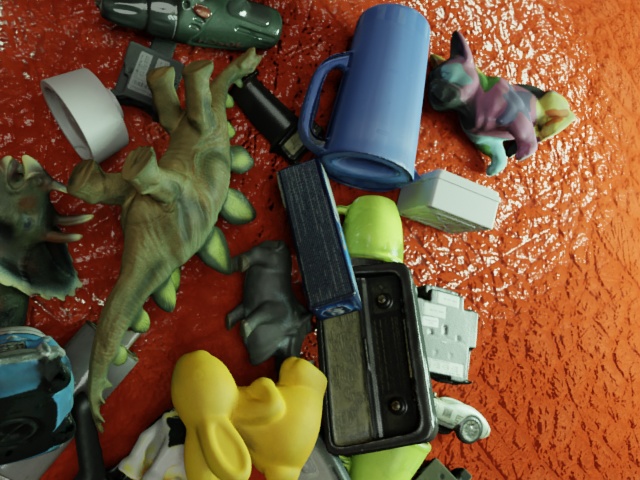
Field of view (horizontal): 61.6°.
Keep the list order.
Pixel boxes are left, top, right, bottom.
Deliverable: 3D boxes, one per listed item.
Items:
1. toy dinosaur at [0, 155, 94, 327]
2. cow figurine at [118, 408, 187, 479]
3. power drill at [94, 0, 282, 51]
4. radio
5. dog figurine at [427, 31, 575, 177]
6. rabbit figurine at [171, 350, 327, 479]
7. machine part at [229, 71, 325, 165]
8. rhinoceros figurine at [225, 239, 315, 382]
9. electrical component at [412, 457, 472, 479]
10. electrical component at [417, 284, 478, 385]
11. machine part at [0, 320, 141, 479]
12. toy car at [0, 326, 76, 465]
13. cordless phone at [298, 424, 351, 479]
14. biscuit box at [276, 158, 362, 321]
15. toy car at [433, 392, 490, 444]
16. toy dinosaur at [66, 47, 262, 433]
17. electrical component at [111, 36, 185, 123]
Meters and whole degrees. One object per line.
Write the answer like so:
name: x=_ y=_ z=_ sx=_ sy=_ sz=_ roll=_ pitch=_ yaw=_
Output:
toy dinosaur: x=-0.388 y=0.100 z=0.562 sx=0.192 sy=0.131 sz=0.404 roll=25 pitch=83 yaw=-15
cow figurine: x=-0.144 y=0.263 z=0.637 sx=0.167 sy=0.068 sz=0.098 roll=49 pitch=60 yaw=-41
power drill: x=-0.127 y=-0.313 z=0.642 sx=0.232 sy=0.207 sz=0.086 roll=2 pitch=57 yaw=-36
radio: x=0.069 y=0.147 z=0.681 sx=0.131 sy=0.073 sz=0.229 roll=-10 pitch=68 yaw=12
dog figurine: x=0.266 y=-0.224 z=0.832 sx=0.191 sy=0.108 sz=0.219 roll=-37 pitch=95 yaw=-18
rabbit figurine: x=-0.096 y=0.196 z=0.600 sx=0.173 sy=0.122 sz=0.162 roll=38 pitch=45 yaw=-21
machine part: x=-0.062 y=-0.171 z=0.744 sx=0.139 sy=0.039 sz=0.084 roll=40 pitch=81 yaw=-14
rhinoceros figurine: x=-0.063 y=0.095 z=0.702 sx=0.112 sy=0.073 sz=0.190 roll=-7 pitch=85 yaw=-31
electrical component: x=0.169 y=0.362 z=0.770 sx=0.078 sy=0.045 sz=0.102 roll=38 pitch=68 yaw=17
electrical component: x=0.166 y=0.134 z=0.777 sx=0.115 sy=0.058 sz=0.134 roll=18 pitch=70 yaw=-19
machine part: x=-0.291 y=0.179 z=0.604 sx=0.079 sy=0.079 sz=0.243 roll=42 pitch=74 yaw=-11
toy car: x=-0.295 y=0.137 z=0.509 sx=0.109 sy=0.161 sz=0.103 roll=-6 pitch=42 yaw=-33
cordless phone: x=-0.053 y=0.327 z=0.673 sx=0.184 sy=0.089 sz=0.146 roll=-28 pitch=94 yaw=-16
biscuit box: x=-0.001 y=-0.002 z=0.689 sx=0.063 sy=0.059 sz=0.203 roll=-17 pitch=65 yaw=8
toy car: x=0.147 y=0.233 z=0.756 sx=0.201 sy=0.073 sz=0.056 roll=25 pitch=75 yaw=-16
toy dinosaur: x=-0.166 y=-0.033 z=0.603 sx=0.198 sy=0.105 sz=0.471 roll=53 pitch=55 yaw=-47
electrical component: x=-0.213 y=-0.217 z=0.689 sx=0.075 sy=0.048 sz=0.119 roll=24 pitch=79 yaw=-16
